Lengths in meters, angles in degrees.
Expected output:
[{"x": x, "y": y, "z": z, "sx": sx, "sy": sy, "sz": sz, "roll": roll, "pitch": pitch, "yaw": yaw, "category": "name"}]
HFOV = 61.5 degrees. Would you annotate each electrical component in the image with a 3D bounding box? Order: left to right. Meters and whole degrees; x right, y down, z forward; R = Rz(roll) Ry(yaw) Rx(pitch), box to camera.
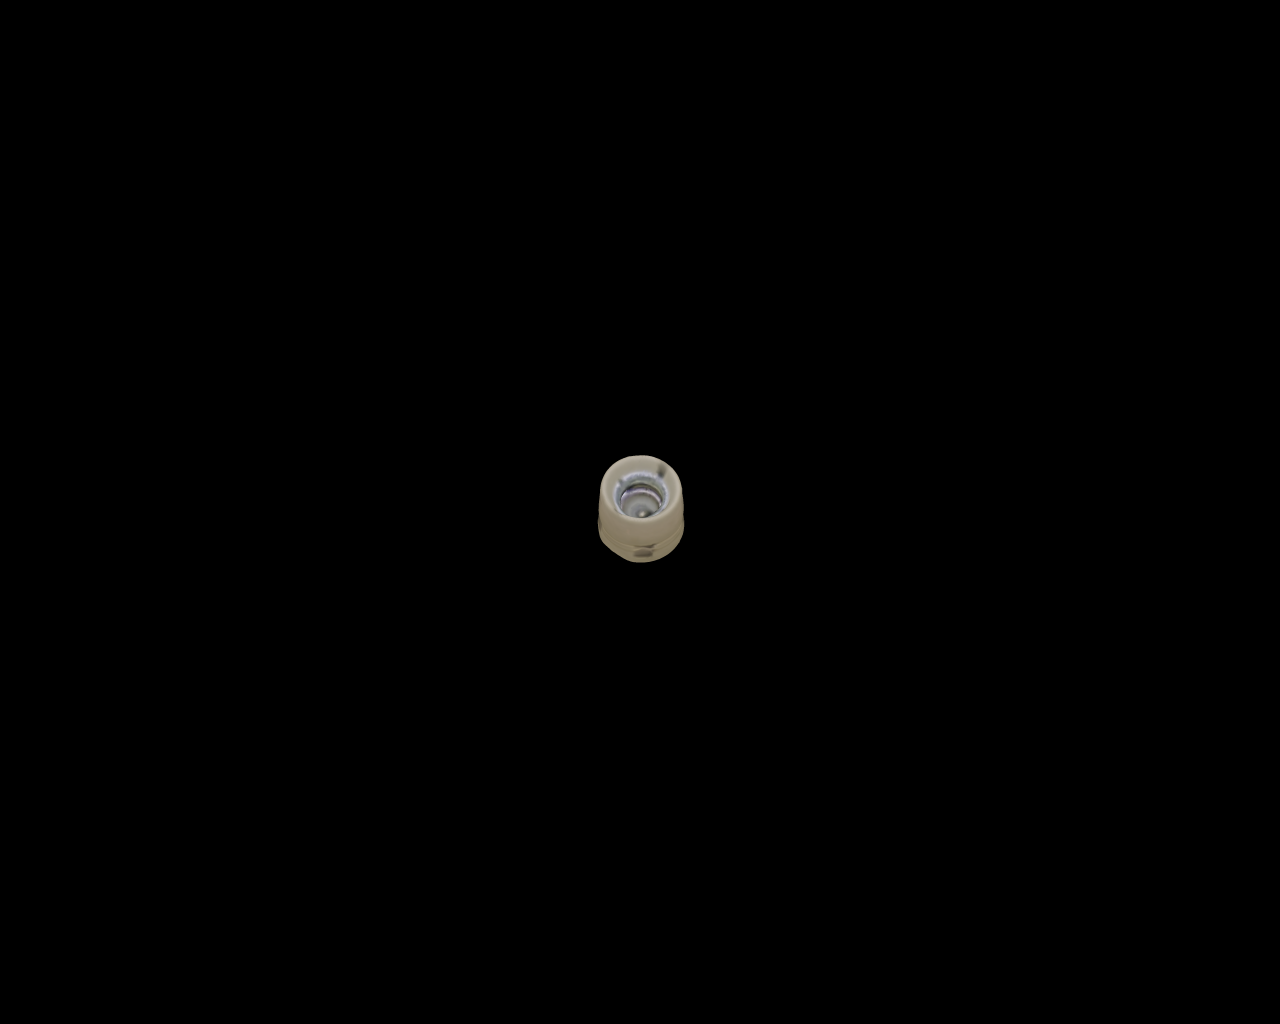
[{"x": 0.001, "y": -0.003, "z": 0.650, "sx": 0.055, "sy": 0.055, "sz": 0.047, "roll": 0, "pitch": -31, "yaw": 0, "category": "electrical component"}]
